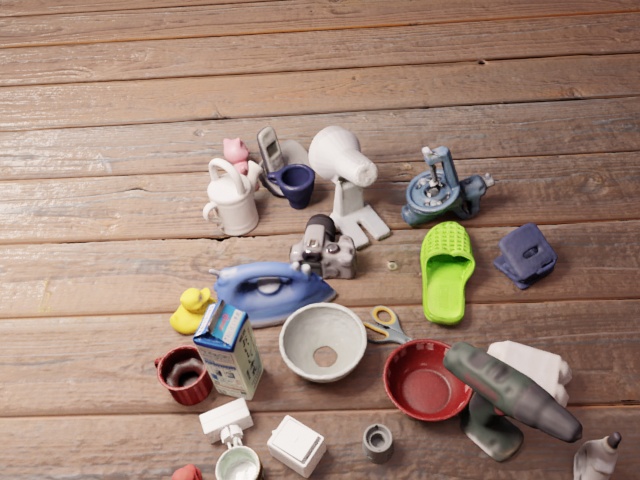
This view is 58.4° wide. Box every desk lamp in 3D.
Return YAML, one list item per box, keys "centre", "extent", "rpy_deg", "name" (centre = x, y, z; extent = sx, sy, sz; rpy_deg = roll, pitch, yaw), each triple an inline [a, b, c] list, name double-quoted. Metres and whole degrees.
- centre: [0.070, -0.126, 1.284]
  extent: [0.118, 0.214, 0.202]
  rpy_deg: [-26, 52, -16]
  name: "desk lamp"

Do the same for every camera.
- centre: [0.011, 0.004, 1.251]
  extent: [0.143, 0.101, 0.137]
  rpy_deg: [3, 50, 8]
  name: "camera"

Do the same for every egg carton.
- centre: [0.371, 0.246, 1.031]
  extent: [0.150, 0.069, 0.107]
  rpy_deg: [14, 52, 17]
  name: "egg carton"

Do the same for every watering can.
- centre: [-0.201, -0.114, 1.311]
  extent: [0.100, 0.194, 0.173]
  rpy_deg: [11, 51, 15]
  name: "watering can"

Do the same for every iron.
- centre: [-0.096, 0.089, 1.161]
  extent: [0.258, 0.142, 0.118]
  rpy_deg: [-8, 49, -2]
  name: "iron"

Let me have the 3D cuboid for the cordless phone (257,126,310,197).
- centre: [-0.090, -0.212, 1.391]
  extent: [0.094, 0.185, 0.148]
  rpy_deg: [25, 56, 24]
  name: "cordless phone"

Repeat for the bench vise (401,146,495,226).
- centre: [0.281, -0.137, 1.271]
  extent: [0.208, 0.220, 0.121]
  rpy_deg: [-26, 52, -17]
  name: "bench vise"

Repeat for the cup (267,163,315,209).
- centre: [-0.067, -0.122, 1.372]
  extent: [0.117, 0.095, 0.092]
  rpy_deg: [8, 50, 12]
  name: "cup"

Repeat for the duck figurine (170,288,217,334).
- centre: [-0.262, 0.137, 1.171]
  extent: [0.105, 0.086, 0.077]
  rpy_deg: [-31, 53, -20]
  name: "duck figurine"

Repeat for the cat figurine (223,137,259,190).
- centre: [-0.202, -0.199, 1.435]
  extent: [0.067, 0.118, 0.127]
  rpy_deg: [-15, 50, -8]
  name: "cat figurine"

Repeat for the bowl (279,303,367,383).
- centre: [0.008, 0.207, 1.094]
  extent: [0.167, 0.075, 0.167]
  rpy_deg: [-2, 49, 3]
  name: "bowl"

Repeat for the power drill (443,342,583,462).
- centre: [0.296, 0.272, 0.924]
  extent: [0.076, 0.209, 0.228]
  rpy_deg: [-37, 56, -24]
  name: "power drill"

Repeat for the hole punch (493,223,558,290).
- centre: [0.434, 0.032, 1.197]
  extent: [0.109, 0.091, 0.100]
  rpy_deg: [-28, 52, -18]
  name: "hole punch"

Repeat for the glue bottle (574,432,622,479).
- centre: [0.430, 0.336, 0.879]
  extent: [0.037, 0.173, 0.078]
  rpy_deg: [10, 51, 14]
  name: "glue bottle"

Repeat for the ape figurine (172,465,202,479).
- centre: [-0.215, 0.402, 0.933]
  extent: [0.076, 0.092, 0.077]
  rpy_deg: [-5, 49, 1]
  name: "ape figurine"
